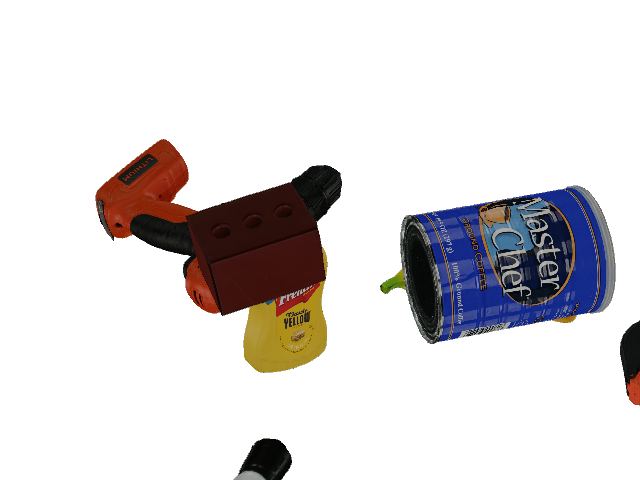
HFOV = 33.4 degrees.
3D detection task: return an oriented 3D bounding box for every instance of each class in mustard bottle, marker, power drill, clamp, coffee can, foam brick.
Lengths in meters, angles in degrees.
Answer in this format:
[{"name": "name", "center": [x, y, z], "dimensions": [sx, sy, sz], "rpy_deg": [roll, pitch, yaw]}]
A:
[{"name": "mustard bottle", "center": [-0.038, 0.047, 1.166], "dimensions": [0.096, 0.192, 0.058], "rpy_deg": [-14, 30, -28]}, {"name": "marker", "center": [-0.038, 0.115, 0.416], "dimensions": [0.020, 0.020, 0.121], "rpy_deg": [0, 23, 20]}, {"name": "power drill", "center": [-0.096, -0.030, 0.970], "dimensions": [0.188, 0.057, 0.184], "rpy_deg": [24, 52, 34]}, {"name": "clamp", "center": [0.317, 0.078, 0.960], "dimensions": [0.171, 0.039, 0.120], "rpy_deg": [-33, 37, -25]}, {"name": "coffee can", "center": [0.144, 0.019, 0.837], "dimensions": [0.140, 0.103, 0.103], "rpy_deg": [-10, 1, -8]}, {"name": "foam brick", "center": [-0.042, 0.005, 0.713], "dimensions": [0.078, 0.051, 0.053], "rpy_deg": [-19, 42, -12]}]

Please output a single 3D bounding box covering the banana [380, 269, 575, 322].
[{"name": "banana", "center": [0.164, 0.050, 1.102], "dimensions": [0.198, 0.037, 0.069], "rpy_deg": [7, 42, 12]}]
